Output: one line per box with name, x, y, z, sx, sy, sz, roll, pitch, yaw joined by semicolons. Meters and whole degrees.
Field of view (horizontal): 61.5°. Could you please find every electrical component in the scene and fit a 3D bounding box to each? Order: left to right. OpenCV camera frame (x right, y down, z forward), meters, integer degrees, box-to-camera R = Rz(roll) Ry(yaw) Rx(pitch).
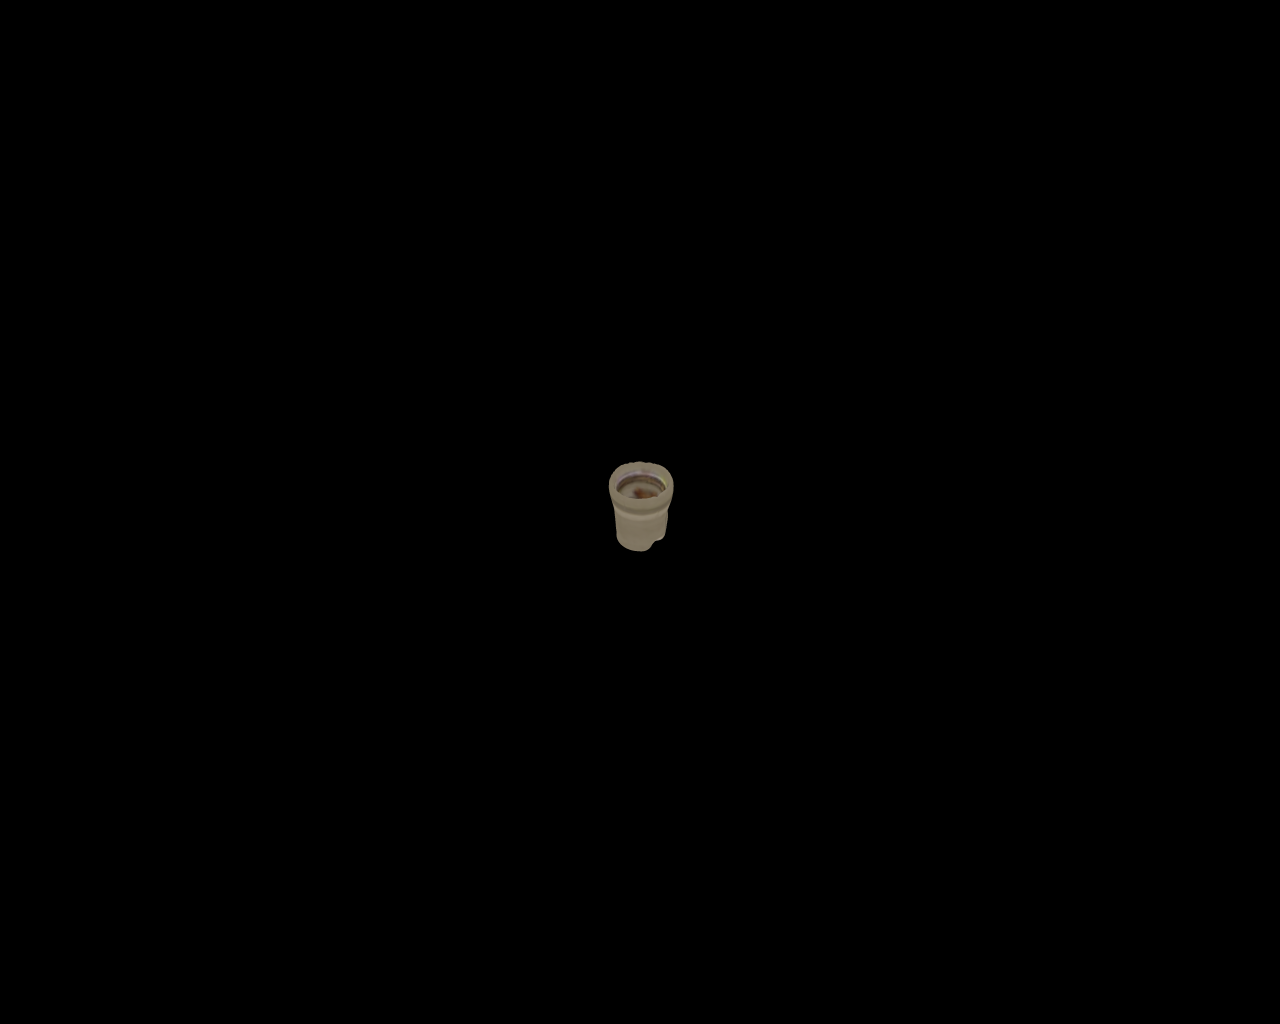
electrical component;0.001;-0.003;0.650;0.040;0.046;0.040;0;40;0
